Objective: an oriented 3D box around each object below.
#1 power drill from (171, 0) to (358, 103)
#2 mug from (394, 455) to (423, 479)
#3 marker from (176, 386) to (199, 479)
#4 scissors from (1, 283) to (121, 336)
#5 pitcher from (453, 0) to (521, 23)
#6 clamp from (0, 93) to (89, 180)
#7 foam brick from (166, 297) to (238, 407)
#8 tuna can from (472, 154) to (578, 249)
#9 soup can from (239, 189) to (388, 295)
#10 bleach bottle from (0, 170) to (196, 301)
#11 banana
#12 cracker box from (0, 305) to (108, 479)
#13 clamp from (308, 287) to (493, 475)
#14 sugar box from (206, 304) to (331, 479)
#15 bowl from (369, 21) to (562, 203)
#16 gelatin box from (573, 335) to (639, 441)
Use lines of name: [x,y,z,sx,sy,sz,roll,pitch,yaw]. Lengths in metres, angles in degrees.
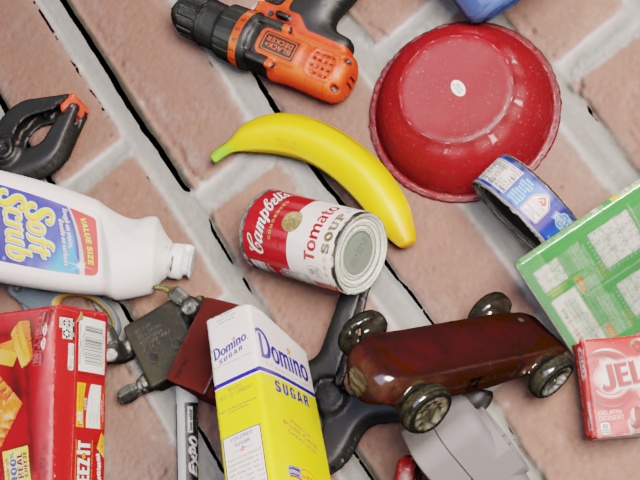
power drill: [-0.021,-0.229,0.937,0.184,0.057,0.187,26,88,16]
mug: [0.061,0.219,0.791,0.093,0.081,0.117,1,77,16]
marker: [-0.109,0.180,0.881,0.020,0.020,0.121,-6,76,14]
scissors: [-0.270,0.064,0.956,0.202,0.016,0.096,18,82,19]
pitcher: [0.107,-0.303,0.861,0.149,0.145,0.243,-34,93,-23]
clamp: [-0.283,-0.066,0.978,0.171,0.039,0.120,-31,73,6]
foam brick: [-0.077,0.094,0.864,0.053,0.051,0.078,12,72,45]
tuna can: [0.159,-0.026,0.821,0.034,0.086,0.086,-45,70,0]
soup can: [-0.006,0.001,0.853,0.102,0.068,0.068,15,81,39]
bleach bottle: [-0.231,-0.008,0.917,0.251,0.068,0.102,9,80,1]
banana: [0.004,-0.061,0.901,0.198,0.037,0.070,25,100,20]
cracker box: [-0.280,0.148,0.886,0.214,0.072,0.164,-9,74,27]
clamp: [0.010,0.116,0.854,0.210,0.036,0.165,-34,64,6]
sugar box: [-0.033,0.139,0.767,0.048,0.093,0.176,-24,49,17]
bowl: [0.114,-0.114,0.871,0.162,0.055,0.162,-3,76,14]
gelatin box: [0.236,0.107,0.785,0.089,0.030,0.073,-3,75,-3]
